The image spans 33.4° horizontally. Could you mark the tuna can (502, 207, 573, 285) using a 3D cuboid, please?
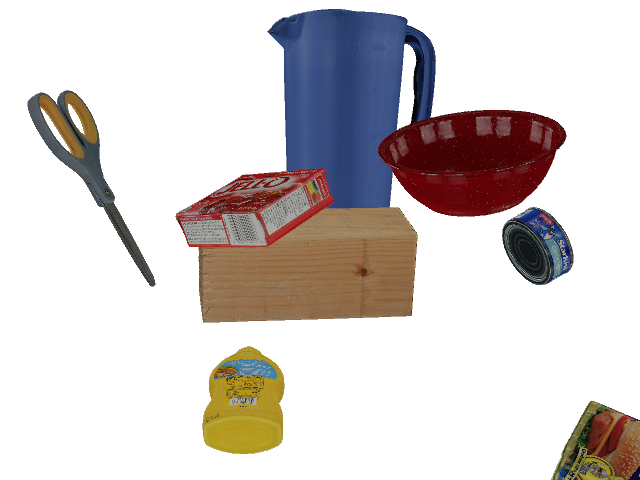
[{"bbox_3d":[0.247,0.007,1.220,0.033,0.086,0.086,-28,10,-20],"label":"tuna can"}]

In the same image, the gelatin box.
[{"bbox_3d":[-0.047,-0.023,0.757,0.089,0.030,0.073,0,26,45],"label":"gelatin box"}]

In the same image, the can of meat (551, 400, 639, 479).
[{"bbox_3d":[0.221,0.174,0.786,0.084,0.057,0.101,22,39,23],"label":"can of meat"}]

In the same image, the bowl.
[{"bbox_3d":[0.134,-0.064,0.932,0.162,0.055,0.162,-8,24,3],"label":"bowl"}]

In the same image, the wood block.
[{"bbox_3d":[-0.016,0.023,1.061,0.206,0.091,0.090,-1,19,-9],"label":"wood block"}]

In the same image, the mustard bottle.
[{"bbox_3d":[-0.094,0.191,1.349,0.096,0.058,0.191,-2,26,0],"label":"mustard bottle"}]

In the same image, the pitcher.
[{"bbox_3d":[0.032,-0.123,1.143,0.149,0.243,0.144,4,7,23],"label":"pitcher"}]

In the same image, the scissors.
[{"bbox_3d":[-0.202,-0.058,0.992,0.016,0.201,0.096,-24,27,19],"label":"scissors"}]
